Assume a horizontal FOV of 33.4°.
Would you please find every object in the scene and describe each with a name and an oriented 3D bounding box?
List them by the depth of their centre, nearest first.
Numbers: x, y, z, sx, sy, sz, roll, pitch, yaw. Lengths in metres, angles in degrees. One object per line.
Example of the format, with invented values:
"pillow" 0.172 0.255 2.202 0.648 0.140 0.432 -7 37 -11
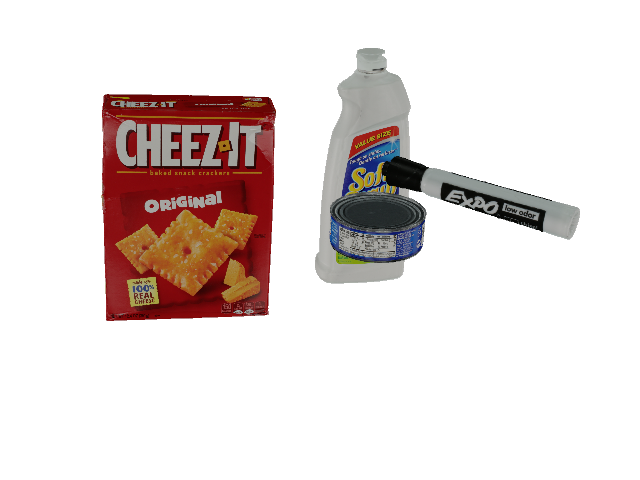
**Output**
"marker" 0.091 -0.027 0.624 0.121 0.020 0.020 19 8 26
"tuna can" 0.051 -0.012 0.951 0.086 0.034 0.086 1 25 -1
"cracker box" -0.129 -0.030 1.042 0.164 0.214 0.072 0 20 -10
"bleach bottle" 0.044 -0.080 1.145 0.102 0.251 0.068 -3 25 -6
